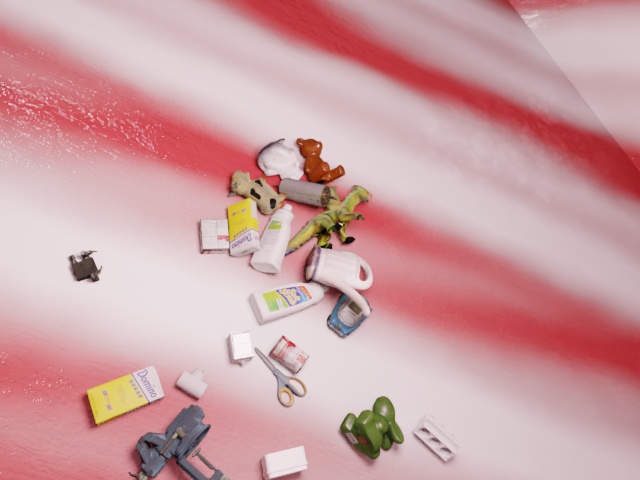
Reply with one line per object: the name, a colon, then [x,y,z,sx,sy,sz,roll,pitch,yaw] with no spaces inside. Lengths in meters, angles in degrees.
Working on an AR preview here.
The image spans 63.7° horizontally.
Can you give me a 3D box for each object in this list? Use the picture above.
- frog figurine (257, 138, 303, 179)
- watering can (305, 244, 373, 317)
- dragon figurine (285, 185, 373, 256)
frog figurine: [-0.139,-0.268,1.822,0.137,0.122,0.160,-34,85,4]
watering can: [0.061,0.113,1.619,0.224,0.102,0.354,14,24,-4]
dragon figurine: [0.005,-0.090,1.795,0.412,0.119,0.248,-17,51,-11]
